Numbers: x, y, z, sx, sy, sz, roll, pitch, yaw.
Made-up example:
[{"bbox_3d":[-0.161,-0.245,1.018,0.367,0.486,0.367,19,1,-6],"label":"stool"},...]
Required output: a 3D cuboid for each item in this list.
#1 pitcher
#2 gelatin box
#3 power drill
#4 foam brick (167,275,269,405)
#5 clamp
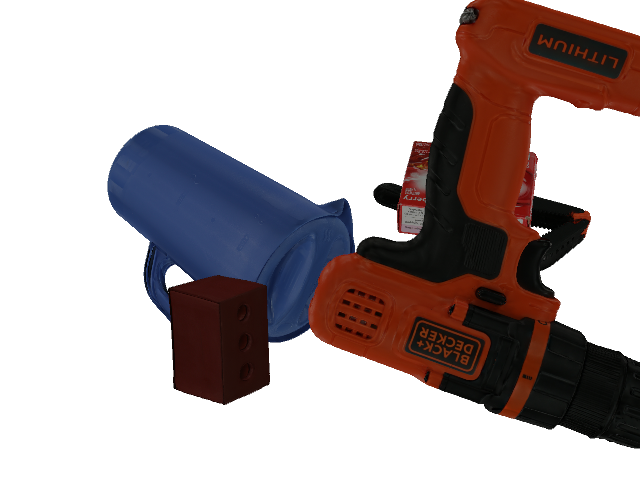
[{"bbox_3d":[-0.100,-0.008,1.022,0.243,0.145,0.148,33,35,34],"label":"pitcher"},{"bbox_3d":[0.102,-0.033,0.734,0.089,0.030,0.073,7,42,10],"label":"gelatin box"},{"bbox_3d":[0.105,-0.008,0.503,0.184,0.188,0.057,19,6,2],"label":"power drill"},{"bbox_3d":[-0.072,0.069,0.769,0.051,0.078,0.052,9,17,38],"label":"foam brick"},{"bbox_3d":[0.164,0.003,1.040,0.210,0.164,0.036,-2,-41,-5],"label":"clamp"}]
